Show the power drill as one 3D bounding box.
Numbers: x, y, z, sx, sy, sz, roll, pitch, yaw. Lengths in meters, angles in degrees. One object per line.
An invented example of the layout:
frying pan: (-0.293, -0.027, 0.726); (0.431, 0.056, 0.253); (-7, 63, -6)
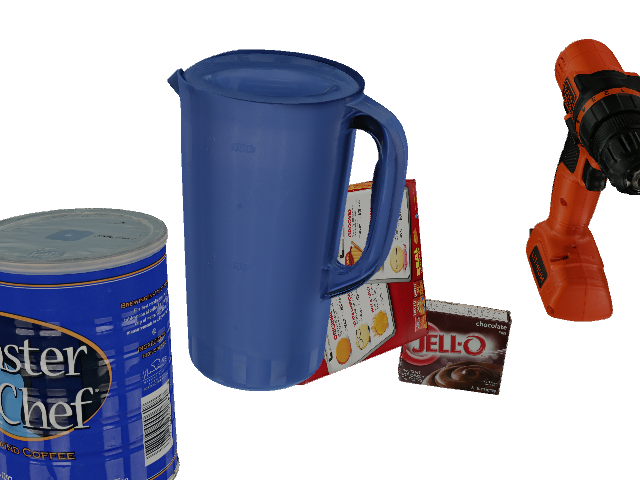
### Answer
power drill: (0.203, -0.034, 0.793); (0.057, 0.188, 0.184); (3, 35, -2)

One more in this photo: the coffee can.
coffee can: (-0.131, 0.062, 0.577); (0.103, 0.140, 0.103); (-1, 16, 0)

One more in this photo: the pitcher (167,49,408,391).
pitcher: (-0.033, -0.011, 0.795); (0.144, 0.243, 0.149); (-6, 27, -20)

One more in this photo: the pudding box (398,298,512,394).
pudding box: (0.146, 0.114, 1.164); (0.113, 0.090, 0.039); (7, 23, 3)

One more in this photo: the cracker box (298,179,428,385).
cracker box: (0.016, 0.032, 1.022); (0.072, 0.164, 0.213); (-1, 8, 38)
